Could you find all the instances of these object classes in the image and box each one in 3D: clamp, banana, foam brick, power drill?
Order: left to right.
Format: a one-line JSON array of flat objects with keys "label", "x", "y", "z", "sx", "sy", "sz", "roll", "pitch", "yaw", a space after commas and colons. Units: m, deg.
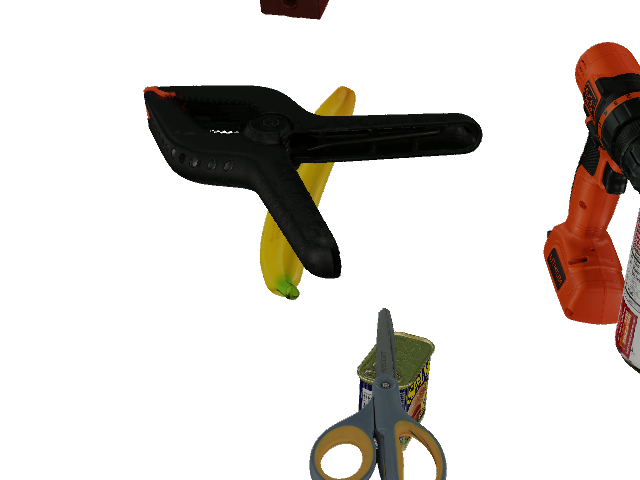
[{"label": "clamp", "x": -0.018, "y": -0.059, "z": 0.648, "sx": 0.210, "sy": 0.036, "sz": 0.164, "roll": 26, "pitch": 44, "yaw": 34}, {"label": "foam brick", "x": -0.021, "y": -0.226, "z": 0.864, "sx": 0.053, "sy": 0.051, "sz": 0.078, "roll": 8, "pitch": -38, "yaw": 13}, {"label": "banana", "x": -0.012, "y": -0.031, "z": 0.854, "sx": 0.037, "sy": 0.197, "sz": 0.070, "roll": 31, "pitch": -31, "yaw": -31}, {"label": "power drill", "x": 0.218, "y": -0.032, "z": 0.794, "sx": 0.057, "sy": 0.188, "sz": 0.184, "roll": 4, "pitch": 35, "yaw": -2}]

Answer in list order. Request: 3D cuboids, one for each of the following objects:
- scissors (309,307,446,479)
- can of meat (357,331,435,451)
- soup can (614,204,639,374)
[{"label": "scissors", "x": 0.028, "y": 0.111, "z": 0.736, "sx": 0.096, "sy": 0.016, "sz": 0.202, "roll": -6, "pitch": 33, "yaw": -11}, {"label": "can of meat", "x": 0.074, "y": 0.154, "z": 1.077, "sx": 0.057, "sy": 0.084, "sz": 0.102, "roll": 12, "pitch": 27, "yaw": 20}, {"label": "soup can", "x": 0.182, "y": 0.013, "z": 0.510, "sx": 0.068, "sy": 0.102, "sz": 0.068, "roll": 2, "pitch": 28, "yaw": -1}]
